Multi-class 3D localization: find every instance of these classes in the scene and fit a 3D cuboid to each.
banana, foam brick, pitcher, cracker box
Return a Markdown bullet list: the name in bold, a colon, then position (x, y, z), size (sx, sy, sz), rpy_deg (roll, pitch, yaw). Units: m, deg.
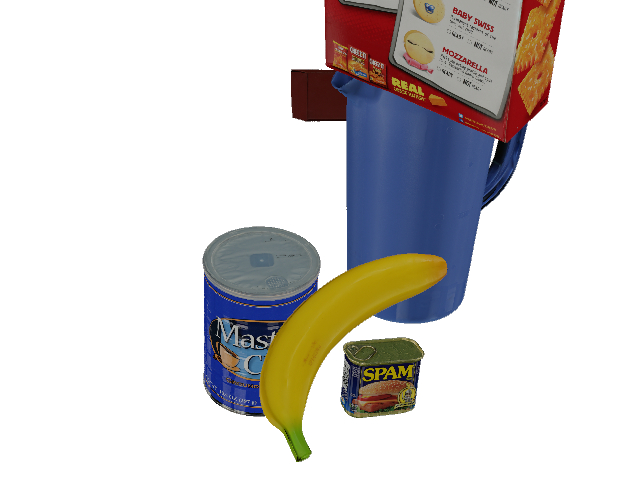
- **banana**: position (0.014, 0.065, 0.752), size (0.069, 0.197, 0.037), rpy_deg (39, -30, 2)
- **foam brick**: position (0.013, -0.152, 1.115), size (0.078, 0.051, 0.053), rpy_deg (-2, 13, -19)
- **pitcher**: position (0.092, -0.056, 0.922), size (0.149, 0.243, 0.144), rpy_deg (11, 31, 15)
- **cracker box**: position (0.085, -0.194, 0.732), size (0.164, 0.214, 0.072), rpy_deg (28, 51, 27)

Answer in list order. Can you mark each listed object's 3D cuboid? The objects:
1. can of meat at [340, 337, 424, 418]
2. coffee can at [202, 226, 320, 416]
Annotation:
- **can of meat**: position (0.078, 0.178, 1.378), size (0.102, 0.084, 0.057), rpy_deg (-3, 24, -17)
- **coffee can**: position (-0.055, 0.073, 0.966), size (0.103, 0.140, 0.103), rpy_deg (3, 35, -2)
